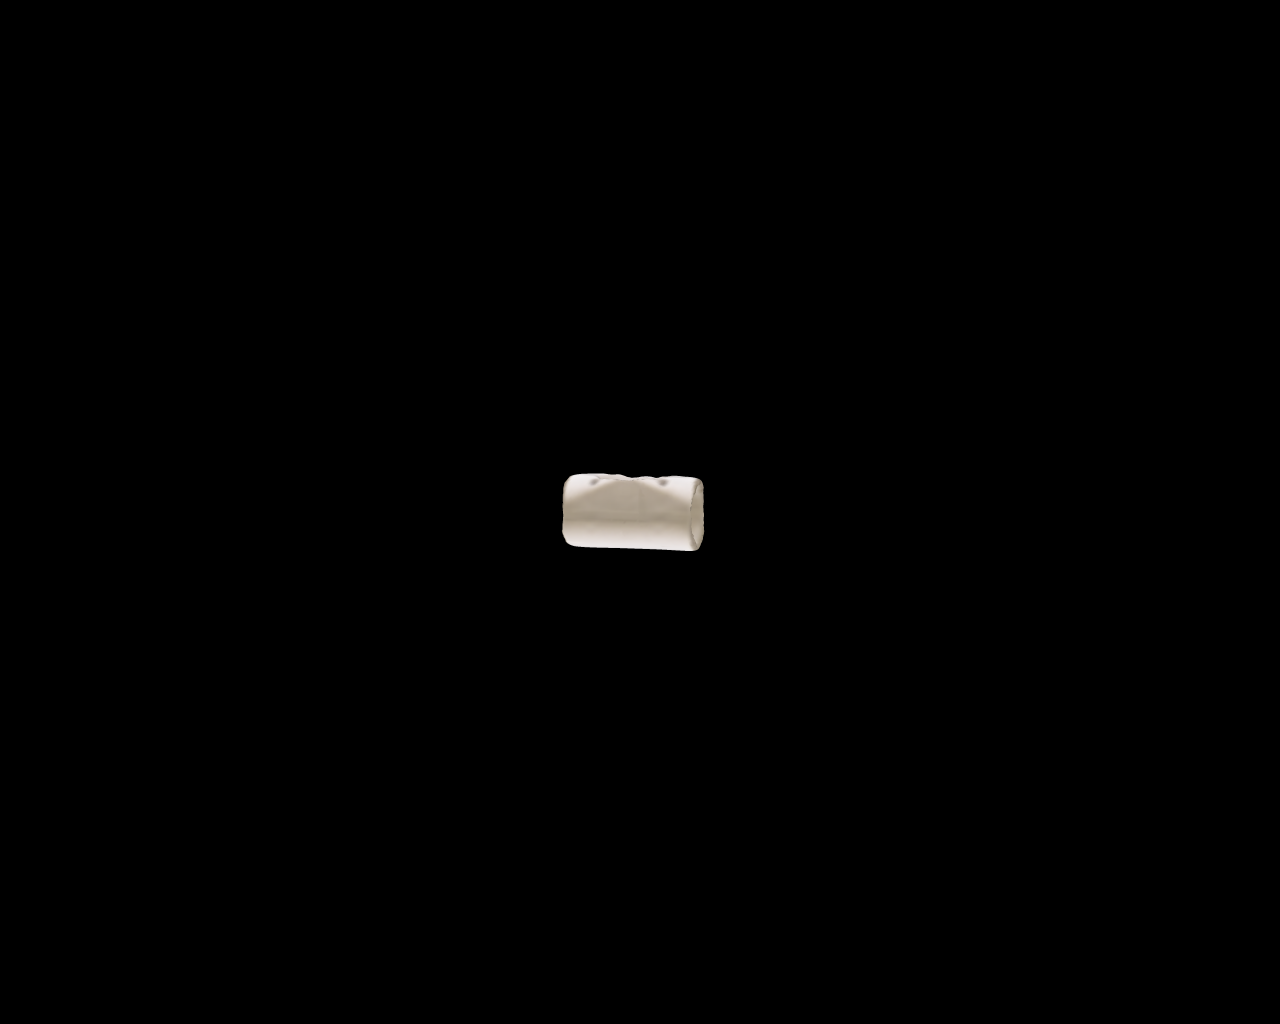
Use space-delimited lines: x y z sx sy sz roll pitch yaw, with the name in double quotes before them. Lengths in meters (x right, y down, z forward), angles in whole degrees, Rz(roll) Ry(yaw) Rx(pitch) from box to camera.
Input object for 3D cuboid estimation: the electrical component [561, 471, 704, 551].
"electrical component" 0.001 -0.003 0.650 0.077 0.044 0.079 2 8 14
